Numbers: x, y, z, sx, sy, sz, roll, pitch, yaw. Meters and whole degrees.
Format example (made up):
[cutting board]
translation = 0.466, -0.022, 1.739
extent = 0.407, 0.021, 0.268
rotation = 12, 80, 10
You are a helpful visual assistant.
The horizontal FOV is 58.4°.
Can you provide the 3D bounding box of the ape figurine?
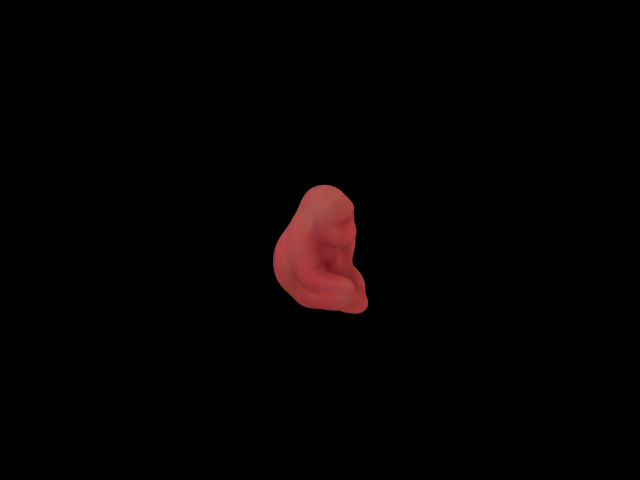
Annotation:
[ape figurine]
translation = 0.004, 0.001, 0.400
extent = 0.076, 0.092, 0.078
rotation = 17, 51, 14
